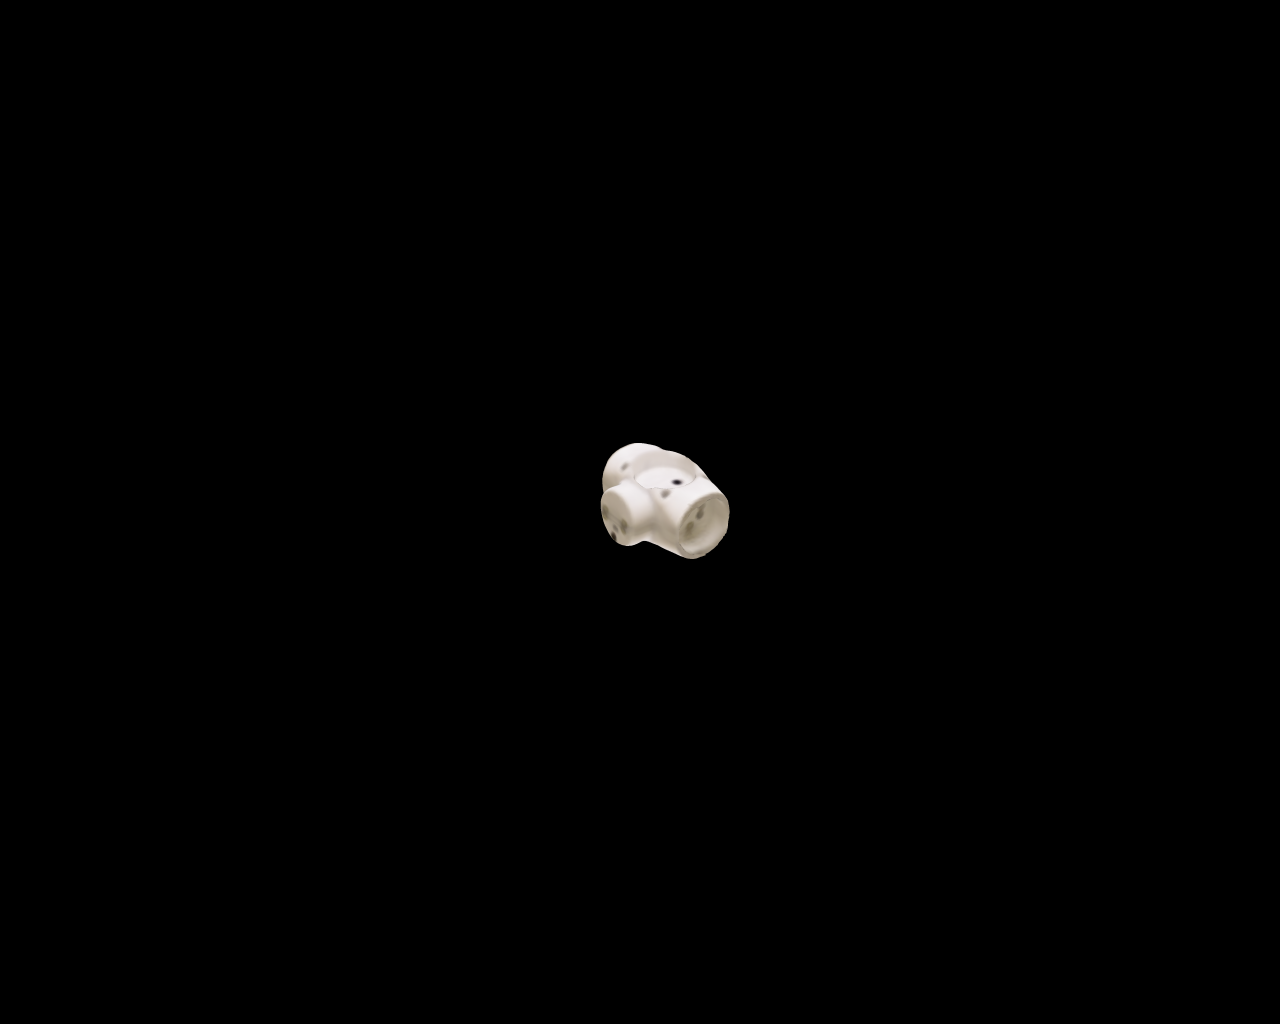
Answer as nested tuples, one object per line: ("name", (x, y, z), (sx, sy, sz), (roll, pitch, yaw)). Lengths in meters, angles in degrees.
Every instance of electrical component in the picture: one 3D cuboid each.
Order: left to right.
("electrical component", (0.001, -0.003, 0.650), (0.079, 0.044, 0.077), (-22, 40, -30))
